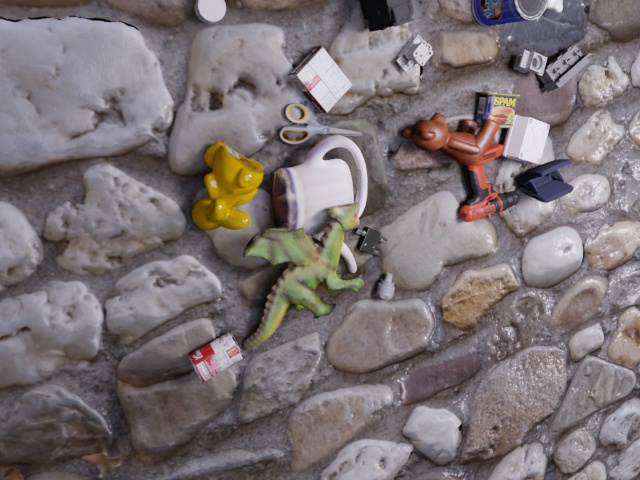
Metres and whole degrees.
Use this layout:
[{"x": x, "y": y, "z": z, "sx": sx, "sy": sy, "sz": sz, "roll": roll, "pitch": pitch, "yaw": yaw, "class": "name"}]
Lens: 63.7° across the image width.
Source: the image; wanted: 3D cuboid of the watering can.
[{"x": 0.003, "y": -0.057, "z": 1.137, "sx": 0.225, "sy": 0.105, "sz": 0.341, "roll": -11, "pitch": 117, "yaw": -22, "class": "watering can"}]

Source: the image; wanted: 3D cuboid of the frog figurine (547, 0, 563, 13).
[{"x": 0.552, "y": -0.621, "z": 1.246, "sx": 0.158, "sy": 0.122, "sz": 0.140, "roll": 49, "pitch": 61, "yaw": -16, "class": "frog figurine"}]

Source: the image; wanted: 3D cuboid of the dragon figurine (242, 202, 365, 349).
[{"x": -0.065, "y": 0.066, "z": 1.100, "sx": 0.409, "sy": 0.124, "sz": 0.239, "roll": -36, "pitch": 118, "yaw": 5, "class": "dragon figurine"}]
